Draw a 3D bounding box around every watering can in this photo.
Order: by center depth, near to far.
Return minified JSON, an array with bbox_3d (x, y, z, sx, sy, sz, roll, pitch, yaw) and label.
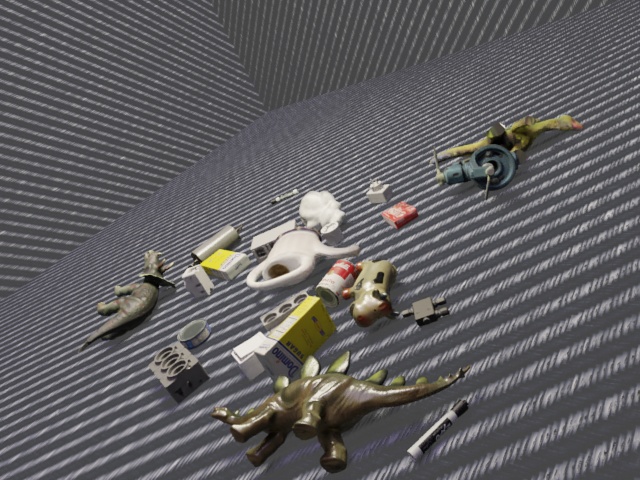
[{"bbox_3d":[-0.040,0.042,1.400,0.345,0.102,0.229,-20,24,18],"label":"watering can"}]

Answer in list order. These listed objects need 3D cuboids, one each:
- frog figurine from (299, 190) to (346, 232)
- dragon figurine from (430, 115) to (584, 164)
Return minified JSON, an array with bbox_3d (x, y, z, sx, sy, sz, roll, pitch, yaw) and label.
[{"bbox_3d":[0.005,-0.081,1.602,0.136,0.122,0.162,-57,29,14],"label":"frog figurine"},{"bbox_3d":[0.551,-0.299,1.529,0.408,0.121,0.246,-6,14,36],"label":"dragon figurine"}]
